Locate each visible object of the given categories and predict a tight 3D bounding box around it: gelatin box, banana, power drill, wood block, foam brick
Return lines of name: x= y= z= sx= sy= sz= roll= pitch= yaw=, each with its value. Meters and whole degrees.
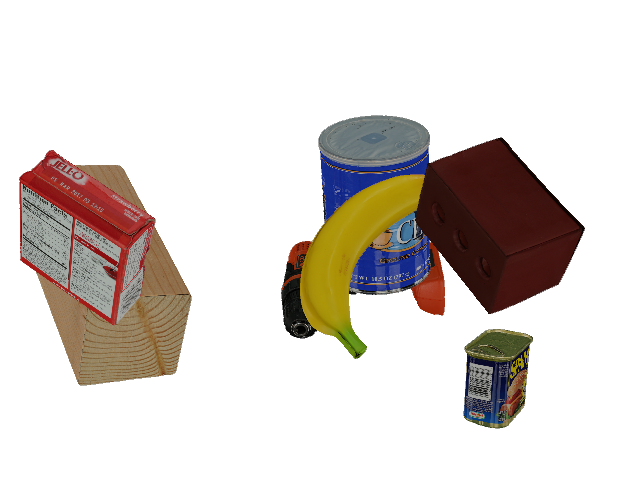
gelatin box: x=-0.136 y=-0.001 z=0.616 sx=0.073 sy=0.030 sz=0.089 roll=33 pitch=-36 yaw=8
banana: x=0.030 y=0.006 z=0.816 sx=0.069 sy=0.197 sz=0.037 roll=29 pitch=-40 yaw=-2
power drill: x=0.048 y=0.053 z=1.238 sx=0.187 sy=0.057 sz=0.184 roll=-1 pitch=28 yaw=2
wood block: x=-0.196 y=0.024 z=0.957 sx=0.090 sy=0.091 sz=0.206 roll=-3 pitch=36 yaw=-28
foam brick: x=0.098 y=-0.009 z=0.596 sx=0.051 sy=0.078 sz=0.053 roll=-21 pitch=-35 yaw=-22

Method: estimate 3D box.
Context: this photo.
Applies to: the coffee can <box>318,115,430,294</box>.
coffee can: x=0.053 y=-0.035 z=1.011 sx=0.103 sy=0.140 sz=0.103 roll=-3 pitch=29 yaw=1

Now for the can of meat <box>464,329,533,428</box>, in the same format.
can of meat: x=0.198 y=0.154 z=1.197 sx=0.058 sy=0.084 sz=0.101 roll=8 pitch=14 yaw=26
